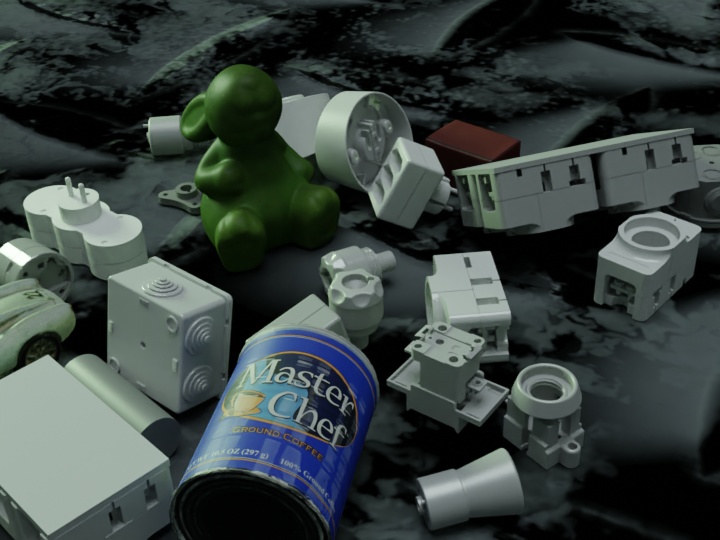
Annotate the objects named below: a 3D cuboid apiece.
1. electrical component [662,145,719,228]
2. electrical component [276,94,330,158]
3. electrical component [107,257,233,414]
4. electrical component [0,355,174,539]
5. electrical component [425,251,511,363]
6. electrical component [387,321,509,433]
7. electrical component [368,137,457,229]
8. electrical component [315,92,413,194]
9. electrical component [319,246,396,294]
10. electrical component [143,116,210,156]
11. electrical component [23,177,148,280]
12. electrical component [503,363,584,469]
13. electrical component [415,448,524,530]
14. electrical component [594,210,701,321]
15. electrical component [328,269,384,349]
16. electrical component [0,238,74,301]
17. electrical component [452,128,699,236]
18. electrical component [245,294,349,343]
[{"bbox_3d":[0.321,-0.077,0.993,0.080,0.051,0.080,-2,35,1],"label":"electrical component"},{"bbox_3d":[-0.069,-0.142,1.093,0.099,0.064,0.099,-15,5,1],"label":"electrical component"},{"bbox_3d":[-0.145,0.049,0.806,0.100,0.099,0.048,24,30,33],"label":"electrical component"},{"bbox_3d":[-0.203,0.133,0.720,0.089,0.061,0.150,-30,44,-33],"label":"electrical component"},{"bbox_3d":[0.083,0.030,0.858,0.056,0.050,0.089,-4,35,-3],"label":"electrical component"},{"bbox_3d":[0.064,0.076,0.783,0.081,0.063,0.042,21,42,29],"label":"electrical component"},{"bbox_3d":[0.059,-0.075,1.002,0.077,0.065,0.047,18,29,-23],"label":"electrical component"},{"bbox_3d":[0.004,-0.124,1.045,0.064,0.099,0.099,15,38,33],"label":"electrical component"},{"bbox_3d":[0.000,0.000,0.912,0.062,0.043,0.043,-17,38,-22],"label":"electrical component"},{"bbox_3d":[-0.187,-0.142,1.127,0.078,0.040,0.040,-5,35,-4],"label":"electrical component"},{"bbox_3d":[-0.252,-0.049,0.971,0.138,0.073,0.052,24,43,33],"label":"electrical component"},{"bbox_3d":[0.129,0.099,0.752,0.048,0.055,0.066,-25,41,-29],"label":"electrical component"},{"bbox_3d":[0.069,0.146,0.704,0.065,0.044,0.044,-14,36,-7],"label":"electrical component"},{"bbox_3d":[0.240,-0.009,0.897,0.050,0.055,0.089,26,44,34],"label":"electrical component"},{"bbox_3d":[-0.003,0.034,0.847,0.043,0.062,0.043,-1,35,1],"label":"electrical component"},{"bbox_3d":[-0.280,0.003,0.917,0.055,0.055,0.047,-30,40,-33],"label":"electrical component"},{"bbox_3d":[0.190,-0.077,0.955,0.186,0.060,0.105,-12,7,-13],"label":"electrical component"},{"bbox_3d":[-0.034,0.068,0.802,0.066,0.047,0.077,-35,46,-17],"label":"electrical component"}]
